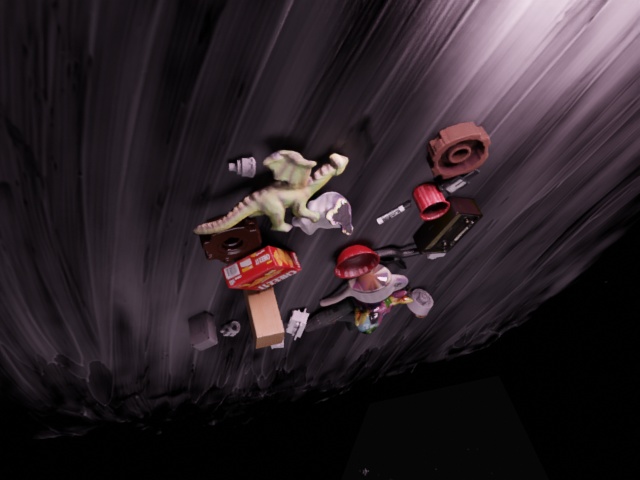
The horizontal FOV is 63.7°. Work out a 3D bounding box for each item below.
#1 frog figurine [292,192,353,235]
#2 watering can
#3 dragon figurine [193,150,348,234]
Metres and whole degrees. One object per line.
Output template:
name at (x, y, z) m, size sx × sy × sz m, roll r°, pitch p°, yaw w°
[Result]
frog figurine at (0.004, -0.073, 1.449) m, size 0.159 × 0.123 × 0.137 m, roll 3°, pitch 176°, yaw 41°
watering can at (0.150, 0.178, 1.883) m, size 0.347 × 0.106 × 0.220 m, roll -14°, pitch 155°, yaw 6°
dragon figurine at (-0.110, -0.130, 1.261) m, size 0.413 × 0.124 × 0.237 m, roll -16°, pitch 143°, yaw -23°
